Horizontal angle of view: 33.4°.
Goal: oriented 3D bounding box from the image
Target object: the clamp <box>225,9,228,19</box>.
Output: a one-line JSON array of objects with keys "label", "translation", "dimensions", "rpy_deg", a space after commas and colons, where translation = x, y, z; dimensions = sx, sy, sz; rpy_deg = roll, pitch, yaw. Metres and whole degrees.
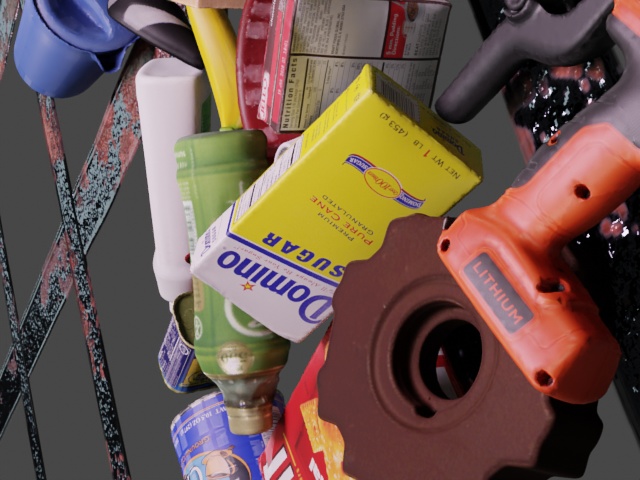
[{"label": "clamp", "translation": [-0.096, -0.282, 0.956], "dimensions": [0.164, 0.036, 0.210], "rpy_deg": [70, 153, 24]}]

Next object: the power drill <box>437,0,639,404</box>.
[{"label": "power drill", "translation": [0.148, -0.019, 0.453], "dimensions": [0.188, 0.057, 0.184], "rpy_deg": [-52, 46, 23]}]

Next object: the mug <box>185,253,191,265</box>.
[{"label": "mug", "translation": [-0.072, -0.028, 0.878], "dimensions": [0.117, 0.093, 0.081], "rpy_deg": [38, -135, -72]}]

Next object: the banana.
[{"label": "banana", "translation": [-0.080, -0.145, 0.907], "dimensions": [0.069, 0.037, 0.198], "rpy_deg": [71, -179, -56]}]

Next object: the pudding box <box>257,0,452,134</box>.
[{"label": "pudding box", "translation": [0.021, -0.114, 0.672], "dimensions": [0.039, 0.113, 0.090], "rpy_deg": [-130, 44, -54]}]

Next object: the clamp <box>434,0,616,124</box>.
[{"label": "clamp", "translation": [0.113, -0.119, 0.573], "dimensions": [0.172, 0.039, 0.120], "rpy_deg": [18, 112, 61]}]

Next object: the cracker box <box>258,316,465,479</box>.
[{"label": "cracker box", "translation": [0.034, 0.165, 0.738], "dimensions": [0.164, 0.072, 0.214], "rpy_deg": [67, 148, 33]}]

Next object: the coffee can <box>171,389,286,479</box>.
[{"label": "coffee can", "translation": [-0.058, 0.206, 0.885], "dimensions": [0.103, 0.102, 0.140], "rpy_deg": [-63, 39, 46]}]

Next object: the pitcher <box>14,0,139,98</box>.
[{"label": "pitcher", "translation": [-0.288, -0.257, 1.237], "dimensions": [0.243, 0.145, 0.149], "rpy_deg": [-20, 43, 65]}]

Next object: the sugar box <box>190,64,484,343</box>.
[{"label": "sugar box", "translation": [0.007, -0.017, 0.666], "dimensions": [0.176, 0.093, 0.048], "rpy_deg": [-45, 20, 26]}]

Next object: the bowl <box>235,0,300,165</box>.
[{"label": "bowl", "translation": [-0.006, -0.125, 0.786], "dimensions": [0.162, 0.055, 0.162], "rpy_deg": [17, 109, 61]}]

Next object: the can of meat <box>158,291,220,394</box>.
[{"label": "can of meat", "translation": [-0.085, 0.087, 0.925], "dimensions": [0.057, 0.101, 0.084], "rpy_deg": [67, 150, 29]}]

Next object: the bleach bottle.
[{"label": "bleach bottle", "translation": [-0.135, -0.043, 1.033], "dimensions": [0.102, 0.068, 0.251], "rpy_deg": [-83, -7, -69]}]

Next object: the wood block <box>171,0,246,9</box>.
[{"label": "wood block", "translation": [-0.067, -0.291, 0.841], "dimensions": [0.090, 0.090, 0.206], "rpy_deg": [33, 123, 58]}]
